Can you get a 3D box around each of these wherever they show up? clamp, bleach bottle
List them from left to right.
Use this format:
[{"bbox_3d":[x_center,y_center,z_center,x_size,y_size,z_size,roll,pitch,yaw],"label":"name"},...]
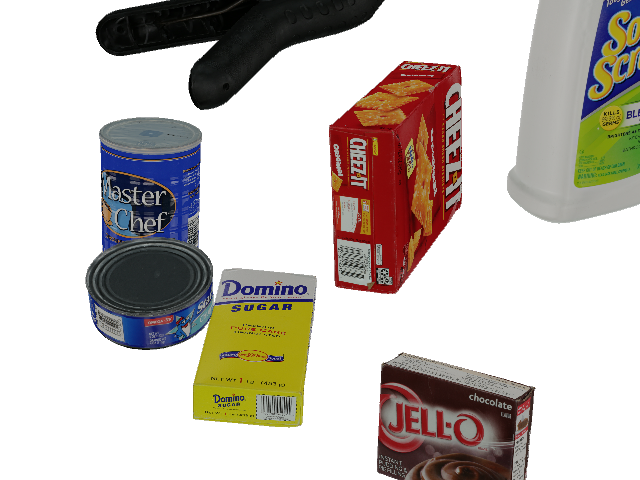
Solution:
[{"bbox_3d":[-0.026,-0.120,0.578,0.171,0.039,0.120,-24,42,-16],"label":"clamp"},{"bbox_3d":[0.172,-0.140,0.650,0.102,0.251,0.068,-14,31,-19],"label":"bleach bottle"}]

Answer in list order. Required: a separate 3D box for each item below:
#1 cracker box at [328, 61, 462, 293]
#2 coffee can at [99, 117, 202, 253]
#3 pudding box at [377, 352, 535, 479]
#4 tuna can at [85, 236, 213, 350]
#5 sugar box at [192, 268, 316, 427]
[{"bbox_3d":[0.080,-0.068,1.045,0.072,0.164,0.213,8,27,22],"label":"cracker box"},{"bbox_3d":[-0.175,-0.045,1.099,0.103,0.140,0.103,3,23,-2],"label":"coffee can"},{"bbox_3d":[0.098,0.140,0.789,0.114,0.090,0.039,10,19,30],"label":"pudding box"},{"bbox_3d":[-0.115,0.036,0.730,0.086,0.034,0.086,1,36,-1],"label":"tuna can"},{"bbox_3d":[-0.055,0.090,0.953,0.093,0.048,0.176,5,34,0],"label":"sugar box"}]
